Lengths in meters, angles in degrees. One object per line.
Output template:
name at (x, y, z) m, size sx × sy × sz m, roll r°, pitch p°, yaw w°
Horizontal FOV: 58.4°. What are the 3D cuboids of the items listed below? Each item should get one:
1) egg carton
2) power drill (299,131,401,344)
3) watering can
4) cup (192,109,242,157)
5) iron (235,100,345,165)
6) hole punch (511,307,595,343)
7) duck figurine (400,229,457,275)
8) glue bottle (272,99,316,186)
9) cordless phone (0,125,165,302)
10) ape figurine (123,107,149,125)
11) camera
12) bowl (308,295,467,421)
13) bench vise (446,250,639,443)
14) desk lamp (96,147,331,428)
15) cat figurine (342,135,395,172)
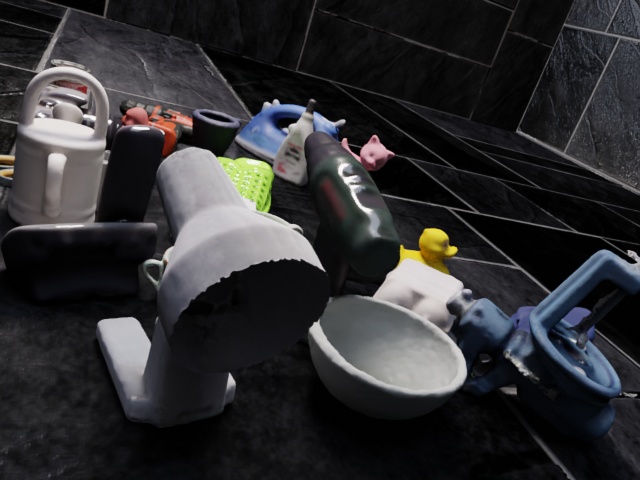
egg carton at (0.132, 0.082, 0.764) m, size 0.107 × 0.069 × 0.150 m, roll 24°, pitch 22°, yaw 14°
power drill at (0.006, 0.002, 0.662) m, size 0.076 × 0.208 × 0.229 m, roll 6°, pitch 25°, yaw -28°
watering can at (-0.319, -0.118, 0.703) m, size 0.101 × 0.194 × 0.172 m, roll -3°, pitch 31°, yaw -43°
cup at (-0.204, -0.199, 1.125) m, size 0.091 × 0.095 × 0.118 m, roll 29°, pitch 24°, yaw 23°
iron at (-0.066, -0.237, 1.264) m, size 0.257 × 0.141 × 0.119 m, roll 25°, pitch 23°, yaw 16°
hole punch at (0.305, 0.126, 0.769) m, size 0.101 × 0.091 × 0.109 m, roll 24°, pitch 22°, yaw 14°
duck figurine at (0.169, 0.021, 0.916) m, size 0.104 × 0.086 × 0.077 m, roll 16°, pitch 22°, yaw -6°
glue bottle at (-0.040, -0.200, 1.155) m, size 0.078 × 0.173 × 0.037 m, roll 24°, pitch 22°, yaw 13°
cordless phone at (-0.236, -0.037, 0.589) m, size 0.148 × 0.185 × 0.093 m, roll -5°, pitch 32°, yaw -46°
ape figurine at (-0.326, -0.188, 1.004) m, size 0.076 × 0.092 × 0.077 m, roll 11°, pitch 23°, yaw -20°
camera at (-0.395, -0.187, 0.932) m, size 0.137 × 0.101 × 0.143 m, roll 9°, pitch 24°, yaw -23°
bowl at (0.059, 0.129, 0.584) m, size 0.167 × 0.075 × 0.167 m, roll 16°, pitch 22°, yaw -6°
bench vise at (0.249, 0.096, 0.622) m, size 0.207 × 0.220 × 0.121 m, roll 19°, pitch 22°, yaw 0°
desk lamp at (-0.100, 0.047, 0.463) m, size 0.118 × 0.213 × 0.202 m, roll 1°, pitch 28°, yaw -38°
cat figurine at (0.101, -0.192, 1.325) m, size 0.127 × 0.118 × 0.067 m, roll 24°, pitch 22°, yaw 12°
